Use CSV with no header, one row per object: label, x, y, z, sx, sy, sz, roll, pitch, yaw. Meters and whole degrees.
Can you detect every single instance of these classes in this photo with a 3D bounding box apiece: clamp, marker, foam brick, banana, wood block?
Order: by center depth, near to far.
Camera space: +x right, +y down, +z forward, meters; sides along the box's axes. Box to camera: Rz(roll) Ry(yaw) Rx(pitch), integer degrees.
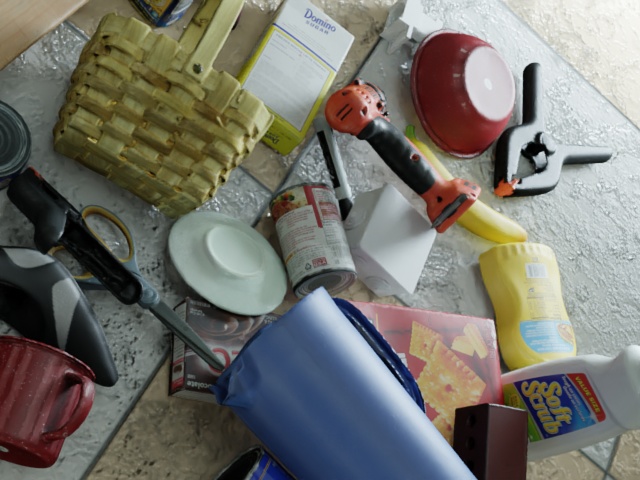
clamp,-0.218,-0.007,0.927,0.039,0.172,0.120,-42,130,-1
wood block,-0.288,-0.228,0.988,0.090,0.090,0.205,57,49,-23
foam brick,0.164,0.200,1.026,0.051,0.053,0.078,15,69,-26
marker,0.018,-0.076,1.158,0.020,0.020,0.121,-15,88,-36
banana,0.164,-0.052,1.242,0.197,0.037,0.069,44,53,-8
clamp,0.272,-0.127,1.346,0.209,0.036,0.164,-37,90,-38

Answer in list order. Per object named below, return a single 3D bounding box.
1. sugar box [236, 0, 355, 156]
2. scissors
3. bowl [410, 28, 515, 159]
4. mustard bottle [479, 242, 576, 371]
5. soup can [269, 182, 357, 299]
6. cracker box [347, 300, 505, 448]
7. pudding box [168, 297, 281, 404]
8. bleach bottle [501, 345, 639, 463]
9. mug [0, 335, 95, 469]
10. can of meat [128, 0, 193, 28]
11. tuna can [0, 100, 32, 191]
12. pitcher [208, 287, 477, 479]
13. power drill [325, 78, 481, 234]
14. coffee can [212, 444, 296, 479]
sugar box,-0.034,-0.186,1.174,0.093,0.048,0.176,36,50,-14
scissors,-0.177,0.054,0.963,0.096,0.016,0.202,-24,68,-30
bowl,0.183,-0.181,1.277,0.161,0.055,0.162,7,78,-38
mustard bottle,0.242,0.100,1.207,0.096,0.058,0.191,3,67,-34
soup can,-0.007,0.001,1.080,0.068,0.069,0.102,0,61,-33
cracker box,0.085,0.152,1.074,0.213,0.072,0.164,9,65,-29
pudding box,-0.085,0.110,1.007,0.113,0.039,0.090,13,62,-28
bleach bottle,0.256,0.155,1.067,0.067,0.251,0.102,2,68,-32
mug,-0.230,0.134,0.860,0.093,0.117,0.081,49,49,-47
can of meat,-0.168,-0.282,1.107,0.102,0.084,0.057,50,52,-3
tuna can,-0.305,-0.087,0.961,0.086,0.034,0.086,14,62,-27
pitcher,0.034,0.164,0.929,0.149,0.145,0.243,-42,85,-5
power drill,0.089,-0.097,1.151,0.187,0.057,0.184,44,18,1
coffee can,-0.038,0.263,0.925,0.140,0.103,0.102,45,52,-6
